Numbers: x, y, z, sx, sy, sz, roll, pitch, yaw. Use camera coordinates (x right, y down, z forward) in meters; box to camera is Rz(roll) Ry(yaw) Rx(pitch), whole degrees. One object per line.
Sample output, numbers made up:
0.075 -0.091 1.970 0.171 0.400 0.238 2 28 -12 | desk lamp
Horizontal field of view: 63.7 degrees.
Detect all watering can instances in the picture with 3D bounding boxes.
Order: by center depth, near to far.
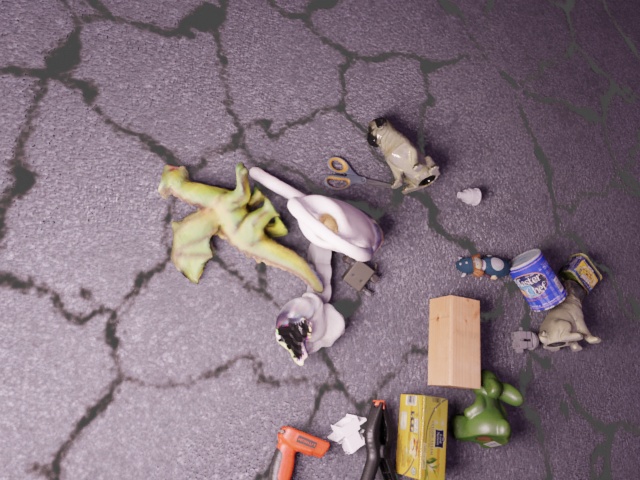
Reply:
0.003 -0.058 1.144 0.353 0.103 0.223 42 16 34 | watering can

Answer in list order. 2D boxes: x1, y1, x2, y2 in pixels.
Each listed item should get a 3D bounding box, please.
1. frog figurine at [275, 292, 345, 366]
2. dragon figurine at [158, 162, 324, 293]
-0.016 0.175 1.098 0.123 0.136 0.161 4 17 32 | frog figurine
-0.191 -0.003 1.080 0.244 0.411 0.121 -33 -2 -11 | dragon figurine
